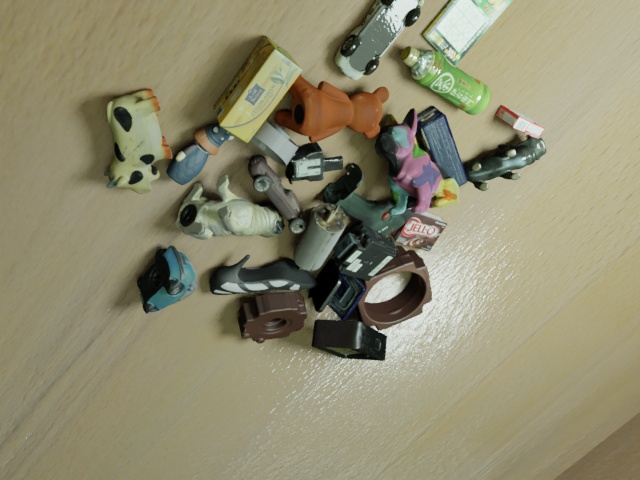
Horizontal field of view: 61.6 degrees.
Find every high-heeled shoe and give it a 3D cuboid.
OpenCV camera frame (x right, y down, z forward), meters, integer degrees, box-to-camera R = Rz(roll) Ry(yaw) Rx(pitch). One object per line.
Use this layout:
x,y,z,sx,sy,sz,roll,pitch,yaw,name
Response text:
-0.133,0.108,1.276,0.248,0.086,0.145,24,123,-33,high-heeled shoe

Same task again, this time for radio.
0.082,0.261,1.386,0.131,0.073,0.229,-1,162,25,radio

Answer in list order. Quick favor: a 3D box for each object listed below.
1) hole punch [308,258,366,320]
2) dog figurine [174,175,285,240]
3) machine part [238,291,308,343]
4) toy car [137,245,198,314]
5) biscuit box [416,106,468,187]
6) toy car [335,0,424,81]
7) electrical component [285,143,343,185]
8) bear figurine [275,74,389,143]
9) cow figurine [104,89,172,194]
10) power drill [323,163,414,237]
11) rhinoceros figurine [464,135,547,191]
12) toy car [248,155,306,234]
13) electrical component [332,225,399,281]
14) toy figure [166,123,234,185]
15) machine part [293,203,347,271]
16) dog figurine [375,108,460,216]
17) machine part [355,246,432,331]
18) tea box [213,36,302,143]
0.042,0.121,1.319,0.092,0.116,0.142,20,114,-24,hole punch
-0.188,-0.037,1.143,0.172,0.121,0.190,-10,156,29,dog figurine
-0.115,0.191,1.320,0.179,0.056,0.179,-12,147,-8,machine part
-0.323,0.094,1.177,0.103,0.109,0.161,13,129,-47,toy car
0.270,-0.198,1.211,0.063,0.059,0.202,-31,129,1,biscuit box
0.111,-0.394,1.014,0.073,0.056,0.201,33,107,-29,toy car
-0.014,-0.165,1.136,0.119,0.048,0.074,-13,128,-12,electrical component
0.029,-0.262,1.058,0.196,0.132,0.120,-15,132,-33,bear figurine
-0.344,-0.169,0.988,0.127,0.086,0.194,-15,131,-17,cow figurine
0.121,-0.087,1.232,0.232,0.086,0.207,-40,136,14,power drill
0.433,-0.181,1.256,0.190,0.112,0.073,-23,102,13,rhinoceros figurine
-0.084,-0.095,1.134,0.053,0.089,0.202,-33,128,9,toy car
0.097,0.029,1.229,0.134,0.058,0.115,22,121,-43,electrical component
-0.233,-0.174,1.041,0.058,0.064,0.154,45,98,0,toy figure
-0.002,-0.004,1.196,0.079,0.079,0.243,-1,148,-20,machine part
0.205,-0.167,1.143,0.191,0.109,0.219,-14,101,-30,dog figurine
0.180,0.125,1.396,0.201,0.087,0.201,-22,128,-5,machine part
-0.117,-0.276,0.986,0.068,0.098,0.169,30,112,-34,tea box
